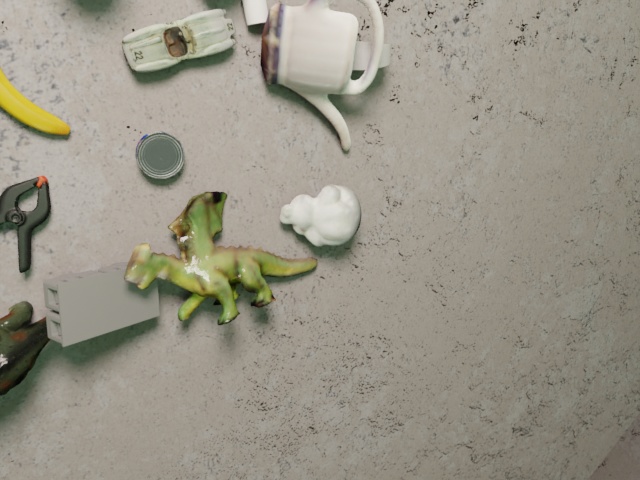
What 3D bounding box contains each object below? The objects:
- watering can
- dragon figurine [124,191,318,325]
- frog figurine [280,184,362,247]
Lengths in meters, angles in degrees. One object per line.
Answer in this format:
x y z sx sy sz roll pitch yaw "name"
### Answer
-0.004 -0.319 0.987 0.224 0.106 0.339 7 135 -5 "watering can"
-0.187 0.020 1.021 0.415 0.122 0.240 -25 108 -37 "dragon figurine"
0.003 -0.054 1.078 0.159 0.125 0.135 7 122 -38 "frog figurine"
